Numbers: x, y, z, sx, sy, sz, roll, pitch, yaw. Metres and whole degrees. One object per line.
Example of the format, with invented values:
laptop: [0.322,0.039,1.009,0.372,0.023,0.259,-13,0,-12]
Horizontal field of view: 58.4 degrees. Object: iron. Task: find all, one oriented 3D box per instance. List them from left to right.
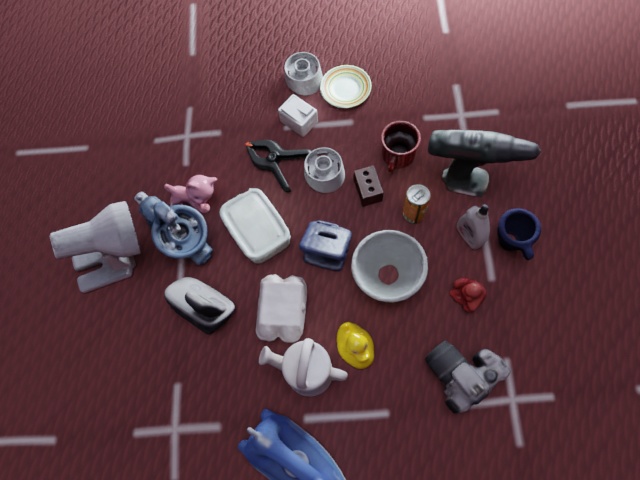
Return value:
iron: [-0.040,0.440,1.113,0.258,0.141,0.119,32,74,14]

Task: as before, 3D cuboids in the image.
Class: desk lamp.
desk lamp: [-0.478,0.017,1.256,0.203,0.213,0.118,-22,70,-5]

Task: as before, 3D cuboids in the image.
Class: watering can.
watering can: [-0.035,0.256,1.154,0.173,0.194,0.101,-9,69,0]

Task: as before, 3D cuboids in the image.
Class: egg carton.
egg carton: [-0.084,0.151,1.263,0.107,0.069,0.150,1,70,4]

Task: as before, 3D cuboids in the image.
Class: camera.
camera: [0.297,0.266,1.183,0.143,0.101,0.136,-37,72,-10]

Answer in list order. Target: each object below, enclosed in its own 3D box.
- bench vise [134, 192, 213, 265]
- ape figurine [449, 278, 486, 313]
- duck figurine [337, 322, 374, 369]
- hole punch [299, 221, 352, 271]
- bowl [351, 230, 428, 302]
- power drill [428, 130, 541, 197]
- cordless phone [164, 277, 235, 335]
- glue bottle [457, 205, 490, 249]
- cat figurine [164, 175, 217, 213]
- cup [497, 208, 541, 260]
bench vise: [-0.347,-0.038,1.267,0.207,0.220,0.121,21,72,11]
ape figurine: [0.327,0.115,1.243,0.076,0.092,0.078,-4,69,2]
duck figurine: [0.075,0.220,1.220,0.077,0.086,0.104,-27,70,-7]
hole punch: [0.012,0.005,1.301,0.108,0.091,0.101,14,71,8]
bowl: [0.153,0.067,1.279,0.167,0.075,0.167,-1,69,3]
power drill: [0.354,-0.178,1.289,0.229,0.208,0.076,12,71,8]
cordless phone: [-0.269,0.123,1.221,0.147,0.185,0.094,27,73,13]
glue bottle: [0.344,-0.040,1.256,0.037,0.173,0.078,-34,71,-9]
cat figurine: [-0.302,-0.116,1.348,0.127,0.118,0.067,3,70,4]
cup: [0.440,0.000,1.279,0.091,0.095,0.117,-15,69,-2]
